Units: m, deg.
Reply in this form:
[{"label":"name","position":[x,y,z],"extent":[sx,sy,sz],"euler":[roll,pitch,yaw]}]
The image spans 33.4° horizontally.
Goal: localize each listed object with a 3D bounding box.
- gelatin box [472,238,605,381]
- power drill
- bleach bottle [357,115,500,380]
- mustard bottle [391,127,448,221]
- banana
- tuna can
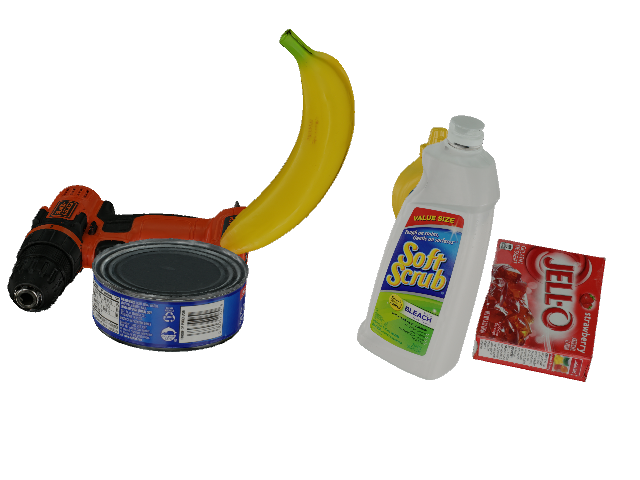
[{"label":"gelatin box","position":[0.144,0.043,0.698],"extent":[0.073,0.089,0.030],"euler":[11,-41,13]},{"label":"power drill","position":[-0.156,0.010,0.902],"extent":[0.187,0.057,0.184],"euler":[6,28,-1]},{"label":"bleach bottle","position":[0.103,0.002,0.976],"extent":[0.103,0.251,0.067],"euler":[28,36,28]},{"label":"mustard bottle","position":[0.129,-0.034,1.228],"extent":[0.096,0.192,0.058],"euler":[-1,16,-12]},{"label":"banana","position":[-0.018,-0.061,0.775],"extent":[0.069,0.198,0.037],"euler":[19,35,-1]},{"label":"tuna can","position":[-0.084,0.029,0.593],"extent":[0.086,0.034,0.086],"euler":[5,20,-2]}]
